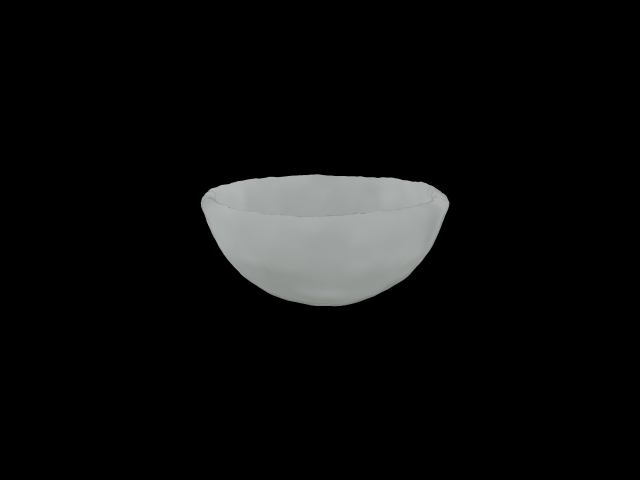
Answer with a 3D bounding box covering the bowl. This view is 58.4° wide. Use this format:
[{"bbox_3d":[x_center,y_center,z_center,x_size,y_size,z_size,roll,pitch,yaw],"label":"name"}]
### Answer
[{"bbox_3d":[0.004,0.001,0.400,0.167,0.075,0.167,0,15,0],"label":"bowl"}]
